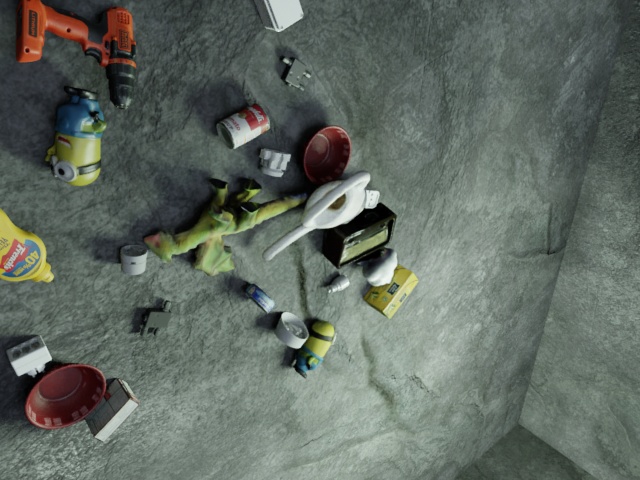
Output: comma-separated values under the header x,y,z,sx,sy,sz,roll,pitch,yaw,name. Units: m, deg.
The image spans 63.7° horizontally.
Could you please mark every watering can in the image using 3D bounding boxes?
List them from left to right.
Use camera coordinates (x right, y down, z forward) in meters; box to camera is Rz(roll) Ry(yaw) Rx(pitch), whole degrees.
x,y,z,sx,sy,sz,roll,pitch,yaw,name
0.004,-0.069,1.372,0.344,0.105,0.225,-40,171,18,watering can

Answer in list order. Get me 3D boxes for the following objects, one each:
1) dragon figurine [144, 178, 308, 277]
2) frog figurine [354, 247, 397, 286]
x,y,z,sx,sy,sz,roll,pitch,yaw,name
-0.217,-0.018,1.248,0.411,0.124,0.238,-2,130,-43,dragon figurine
0.202,0.095,1.658,0.140,0.122,0.156,-56,128,-32,frog figurine
